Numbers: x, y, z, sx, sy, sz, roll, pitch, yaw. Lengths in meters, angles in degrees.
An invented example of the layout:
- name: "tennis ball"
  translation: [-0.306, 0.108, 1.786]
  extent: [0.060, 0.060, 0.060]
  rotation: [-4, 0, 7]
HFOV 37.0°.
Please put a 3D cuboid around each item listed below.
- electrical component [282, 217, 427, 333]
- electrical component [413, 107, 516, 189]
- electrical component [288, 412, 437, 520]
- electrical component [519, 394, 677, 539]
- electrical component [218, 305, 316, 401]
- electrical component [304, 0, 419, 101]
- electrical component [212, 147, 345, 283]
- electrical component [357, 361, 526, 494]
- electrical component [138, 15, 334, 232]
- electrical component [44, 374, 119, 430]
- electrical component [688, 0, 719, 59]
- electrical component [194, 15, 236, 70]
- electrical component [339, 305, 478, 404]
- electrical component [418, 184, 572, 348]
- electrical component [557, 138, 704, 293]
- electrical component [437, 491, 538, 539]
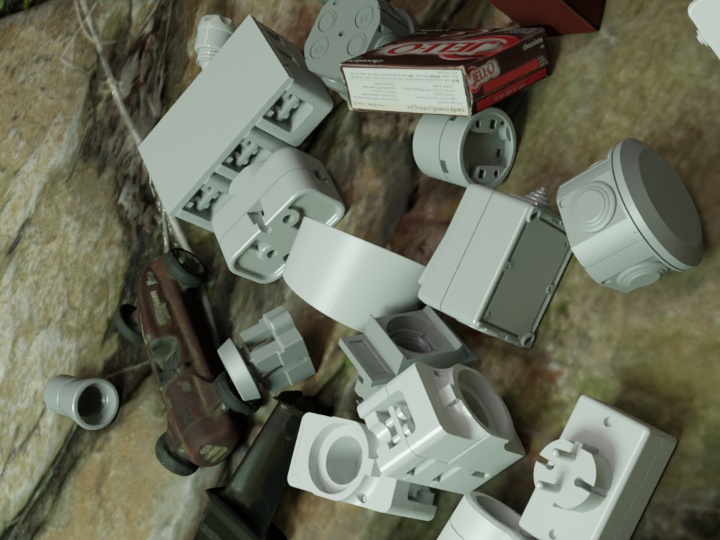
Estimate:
- name: "electrical component"
  translation: [0.000, 0.000, 0.718]
  extent: [0.099, 0.099, 0.064]
  rotation: [42, 109, 42]
- name: "electrical component"
  translation: [0.069, -0.083, 0.719]
  extent: [0.047, 0.055, 0.055]
  rotation: [17, 86, 47]
- name: "electrical component"
  translation: [0.002, 0.126, 0.695]
  extent: [0.089, 0.056, 0.050]
  rotation: [5, 77, 42]
- name: "electrical component"
  translation: [0.120, 0.113, 0.583]
  extent: [0.047, 0.076, 0.083]
  rotation: [27, 92, 44]
- name: "electrical component"
  translation: [-0.068, 0.063, 0.773]
  extent: [0.055, 0.066, 0.048]
  rotation: [-28, 50, -10]
- name: "electrical component"
  translation: [0.002, -0.168, 0.812]
  extent: [0.080, 0.051, 0.080]
  rotation: [-16, 64, 36]
- name: "electrical component"
  translation: [-0.065, -0.044, 0.820]
  extent: [0.095, 0.054, 0.059]
  rotation: [-43, 51, 21]
- name: "electrical component"
  translation: [0.053, 0.093, 0.640]
  extent: [0.056, 0.089, 0.050]
  rotation: [-40, 52, 23]
- name: "electrical component"
  translation: [-0.100, -0.114, 0.873]
  extent: [0.150, 0.062, 0.089]
  rotation: [-46, 50, 19]
- name: "electrical component"
  translation: [-0.243, 0.111, 0.927]
  extent: [0.065, 0.044, 0.044]
  rotation: [5, 77, 47]
- name: "electrical component"
  translation: [0.235, -0.133, 0.567]
  extent: [0.100, 0.099, 0.048]
  rotation: [-34, 11, 27]
- name: "electrical component"
  translation: [-0.129, -0.191, 0.947]
  extent: [0.035, 0.035, 0.061]
  rotation: [1, 77, 41]
- name: "electrical component"
  translation: [0.028, 0.062, 0.686]
  extent: [0.042, 0.081, 0.063]
  rotation: [51, 137, 42]
- name: "electrical component"
  translation: [0.087, -0.010, 0.669]
  extent: [0.061, 0.062, 0.096]
  rotation: [26, 92, 44]
- name: "electrical component"
  translation: [0.154, -0.029, 0.607]
  extent: [0.051, 0.080, 0.080]
  rotation: [-31, 55, 35]
- name: "electrical component"
  translation: [0.091, 0.192, 0.594]
  extent: [0.138, 0.052, 0.073]
  rotation: [36, 99, 42]
